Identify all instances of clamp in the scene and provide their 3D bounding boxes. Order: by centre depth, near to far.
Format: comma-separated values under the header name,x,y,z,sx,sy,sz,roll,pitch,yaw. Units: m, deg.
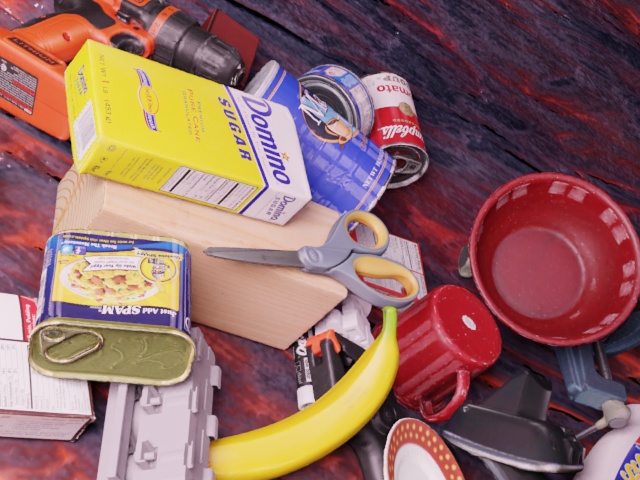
name,x,y,z,sx,sy,sz,roll,pitch,yaw
clamp,0.040,0.152,0.841,0.171,0.039,0.120,50,33,-11

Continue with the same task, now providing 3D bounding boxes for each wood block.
name,x,y,z,sx,sy,sz,roll,pitch,yaw
wood block,-0.090,0.001,0.817,0.205,0.091,0.090,21,45,-29

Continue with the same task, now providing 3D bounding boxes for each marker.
name,x,y,z,sx,sy,sz,roll,pitch,yaw
marker,-0.014,0.083,0.875,0.020,0.020,0.121,19,47,-31

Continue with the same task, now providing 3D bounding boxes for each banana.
name,x,y,z,sx,sy,sz,roll,pitch,yaw
banana,-0.010,0.128,0.779,0.197,0.037,0.069,-35,102,-19

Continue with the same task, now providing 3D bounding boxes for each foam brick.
name,x,y,z,sx,sy,sz,roll,pitch,yaw
foam brick,-0.096,-0.162,0.981,0.051,0.053,0.078,32,42,-19

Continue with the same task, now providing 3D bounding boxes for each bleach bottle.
name,x,y,z,sx,sy,sz,roll,pitch,yaw
bleach bottle,0.286,0.224,1.003,0.102,0.068,0.250,47,36,-2

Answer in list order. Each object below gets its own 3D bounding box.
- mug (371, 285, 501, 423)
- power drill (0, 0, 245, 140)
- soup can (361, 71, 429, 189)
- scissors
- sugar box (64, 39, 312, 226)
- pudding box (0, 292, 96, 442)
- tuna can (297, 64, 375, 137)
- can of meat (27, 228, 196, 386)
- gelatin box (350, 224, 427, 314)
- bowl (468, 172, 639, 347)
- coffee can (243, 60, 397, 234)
name,x,y,z,sx,sy,sz,roll,pitch,yaw
mug,0.102,0.101,0.918,0.093,0.082,0.117,24,44,-27
power drill,-0.173,-0.148,0.861,0.184,0.057,0.187,28,36,11
soup can,0.067,-0.112,1.078,0.068,0.069,0.102,18,46,-32
scissors,-0.005,0.001,0.807,0.201,0.016,0.096,20,44,-33
sugar box,-0.092,-0.074,0.768,0.175,0.048,0.093,12,50,-35
pudding box,-0.205,0.079,0.685,0.113,0.039,0.090,11,51,-36
tuna can,0.007,-0.122,1.015,0.086,0.086,0.033,49,40,2
can of meat,-0.132,0.042,0.689,0.102,0.057,0.084,6,47,-13
gelatin box,0.055,0.028,0.979,0.089,0.030,0.073,19,45,-31
bowl,0.207,0.023,0.970,0.162,0.055,0.162,2,73,-7
coffee can,-0.018,-0.074,0.938,0.140,0.103,0.102,38,40,-13
